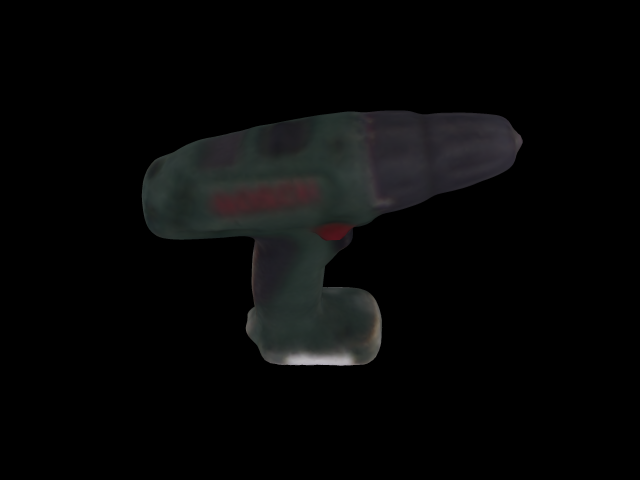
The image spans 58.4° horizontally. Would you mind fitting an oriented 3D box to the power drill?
[{"bbox_3d":[0.004,0.001,0.400,0.229,0.208,0.075,0,46,0],"label":"power drill"}]
